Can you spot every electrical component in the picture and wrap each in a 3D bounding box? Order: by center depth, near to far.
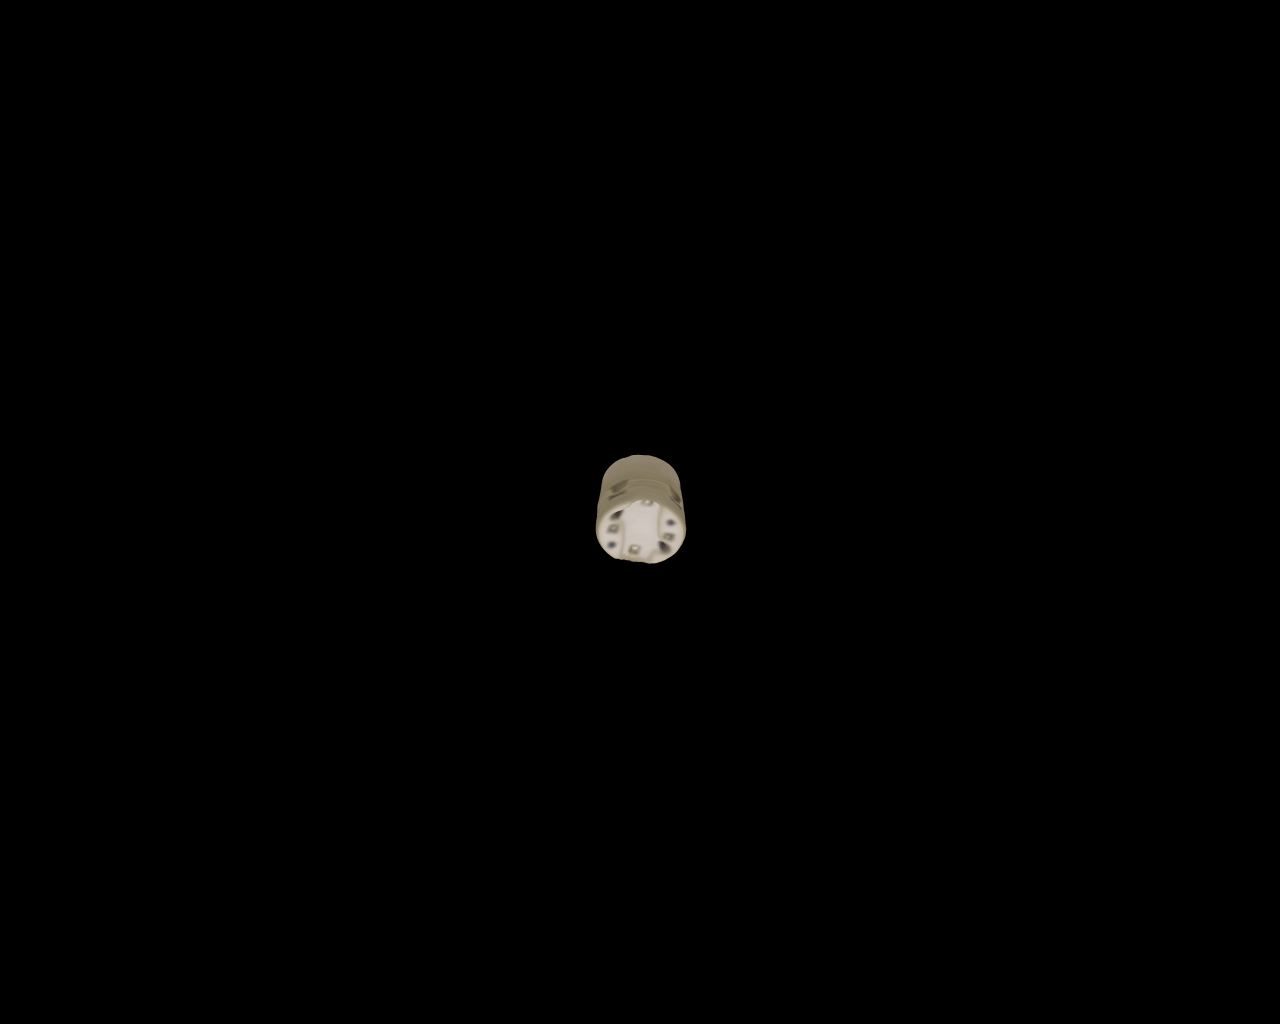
[{"bbox_3d":[0.001,-0.003,0.650,0.055,0.055,0.047,0,43,0],"label":"electrical component"}]
